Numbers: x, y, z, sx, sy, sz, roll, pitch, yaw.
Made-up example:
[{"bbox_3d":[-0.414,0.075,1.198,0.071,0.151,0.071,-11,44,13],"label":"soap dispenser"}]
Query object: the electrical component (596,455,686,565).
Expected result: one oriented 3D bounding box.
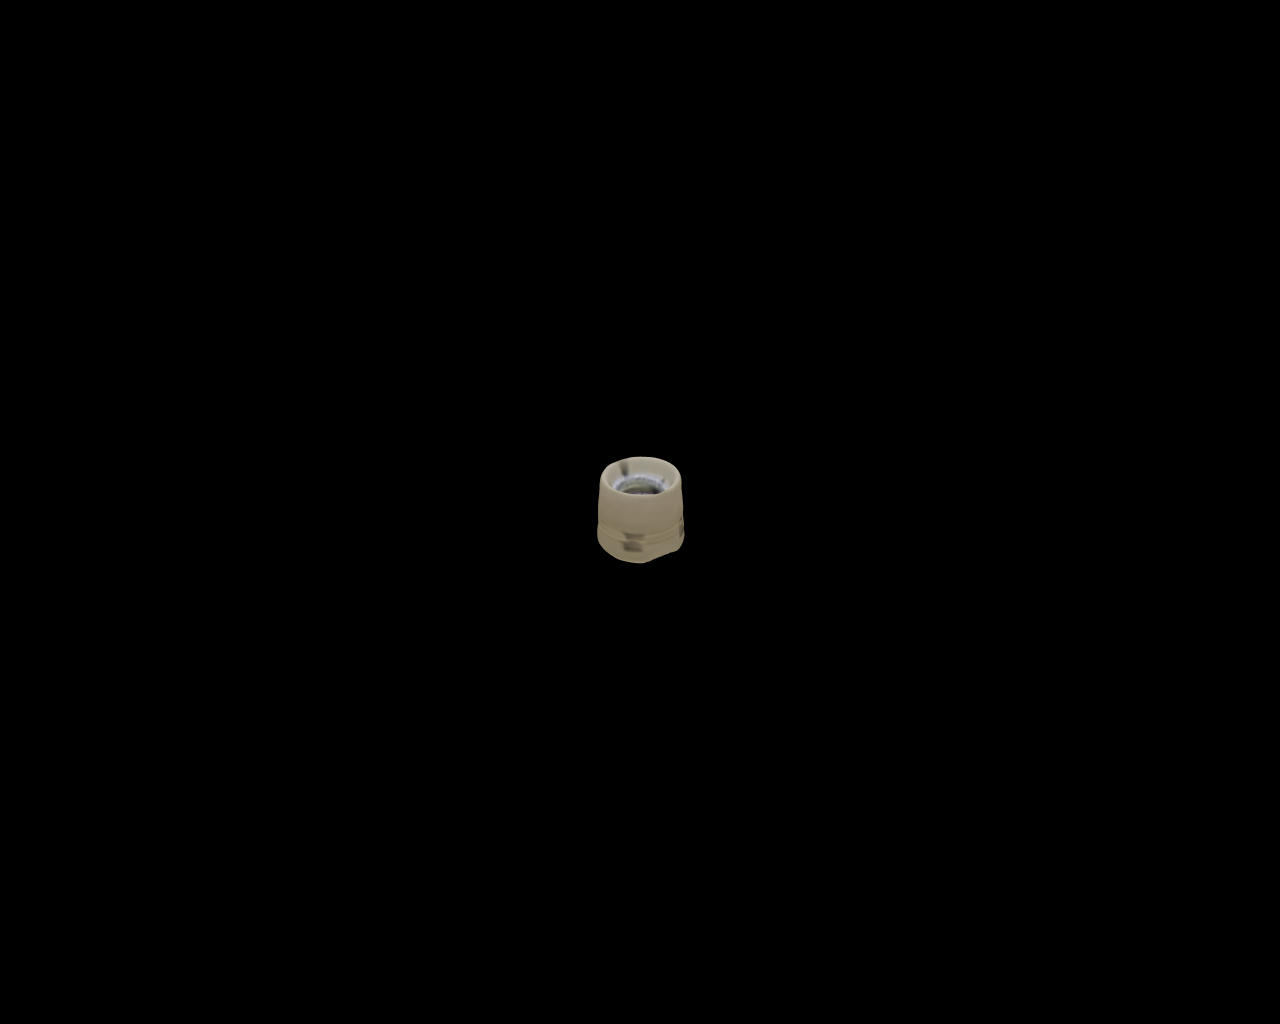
[{"bbox_3d":[0.001,-0.003,0.650,0.055,0.047,0.055,0,33,0],"label":"electrical component"}]
